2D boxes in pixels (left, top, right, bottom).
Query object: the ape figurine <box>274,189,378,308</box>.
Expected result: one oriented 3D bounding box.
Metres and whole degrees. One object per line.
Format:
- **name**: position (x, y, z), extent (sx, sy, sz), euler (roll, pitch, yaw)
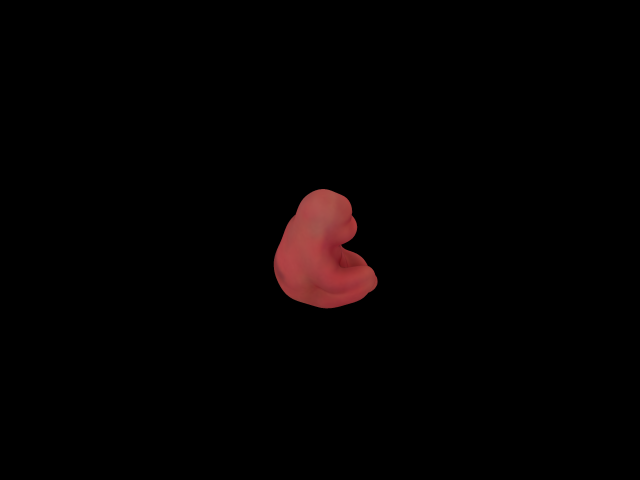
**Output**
- **ape figurine**: position (0.004, 0.001, 0.400), extent (0.076, 0.092, 0.077), euler (-8, 56, -5)
